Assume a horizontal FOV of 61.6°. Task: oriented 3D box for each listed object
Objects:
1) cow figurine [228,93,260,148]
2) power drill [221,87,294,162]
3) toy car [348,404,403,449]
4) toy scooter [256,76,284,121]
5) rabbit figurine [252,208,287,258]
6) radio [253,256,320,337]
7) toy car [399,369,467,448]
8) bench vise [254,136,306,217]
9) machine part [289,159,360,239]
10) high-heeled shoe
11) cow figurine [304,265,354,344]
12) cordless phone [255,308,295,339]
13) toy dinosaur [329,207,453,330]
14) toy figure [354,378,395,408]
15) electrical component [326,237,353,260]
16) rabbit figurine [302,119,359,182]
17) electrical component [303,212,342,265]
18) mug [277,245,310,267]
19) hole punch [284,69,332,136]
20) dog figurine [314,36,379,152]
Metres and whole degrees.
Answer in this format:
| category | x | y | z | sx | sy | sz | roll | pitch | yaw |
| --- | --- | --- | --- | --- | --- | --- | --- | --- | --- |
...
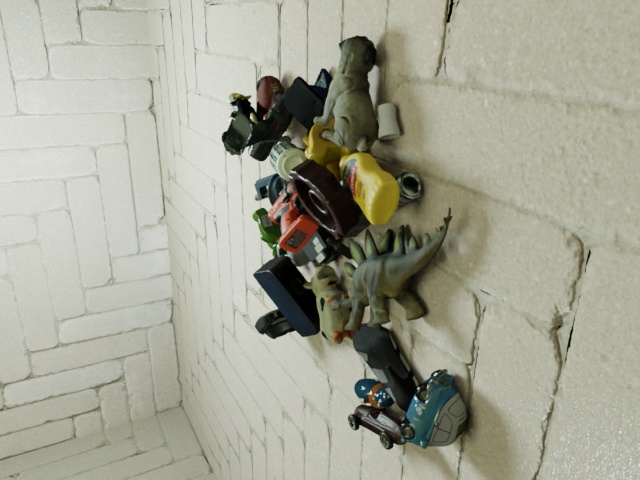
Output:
| category | x | y | z | sx | sy | sz | roll | pitch | yaw |
| --- | --- | --- | --- | --- | --- | --- | --- | --- | --- |
| cow figurine | -0.212 | -0.352 | 1.506 | 0.167 | 0.068 | 0.098 | 67 | 153 | 10 |
| power drill | -0.148 | -0.297 | 1.368 | 0.086 | 0.207 | 0.232 | 38 | 122 | 8 |
| toy car | 0.140 | 0.411 | 1.212 | 0.202 | 0.089 | 0.053 | -3 | 100 | 64 |
| toy scooter | -0.132 | -0.355 | 1.496 | 0.135 | 0.075 | 0.183 | 59 | 150 | 36 |
| rabbit figurine | -0.115 | -0.014 | 1.576 | 0.170 | 0.121 | 0.159 | 103 | 143 | -71 |
| radio | -0.071 | 0.153 | 1.456 | 0.229 | 0.073 | 0.131 | 52 | 152 | -8 |
| toy car | 0.227 | 0.332 | 1.022 | 0.103 | 0.109 | 0.161 | 30 | 117 | 28 |
| bench vise | -0.108 | -0.159 | 1.451 | 0.241 | 0.129 | 0.223 | -12 | 104 | 48 |
| machine part | 0.010 | -0.087 | 1.119 | 0.179 | 0.056 | 0.179 | 48 | 168 | 14 |
| high-heeled shoe | 0.155 | 0.282 | 1.198 | 0.145 | 0.086 | 0.249 | 56 | -179 | -21 |
| cow figurine | 0.026 | 0.159 | 1.364 | 0.127 | 0.085 | 0.194 | -7 | 94 | 57 |
| cordless phone | -0.123 | 0.184 | 1.583 | 0.089 | 0.146 | 0.184 | 21 | 120 | 50 |
| toy dinosaur | 0.133 | 0.074 | 1.101 | 0.471 | 0.105 | 0.198 | -32 | 67 | 57 |
| toy figure | 0.132 | 0.354 | 1.242 | 0.154 | 0.058 | 0.064 | -7 | 70 | 66 |
| electrical component | 0.057 | 0.024 | 1.273 | 0.021 | 0.094 | 0.063 | -57 | 3 | 3 |
| rabbit figurine | 0.015 | -0.188 | 1.233 | 0.173 | 0.122 | 0.162 | 84 | 163 | -53 |
| electrical component | -0.003 | -0.004 | 1.366 | 0.134 | 0.058 | 0.115 | 58 | 151 | 8 |
| mug | -0.064 | 0.027 | 1.471 | 0.081 | 0.109 | 0.107 | 46 | 151 | 38 |
| hole punch | -0.007 | -0.327 | 1.269 | 0.116 | 0.092 | 0.142 | 50 | 145 | 7 |
| dog figurine | 0.077 | -0.291 | 1.068 | 0.172 | 0.121 | 0.190 | 47 | 134 | 35 |
